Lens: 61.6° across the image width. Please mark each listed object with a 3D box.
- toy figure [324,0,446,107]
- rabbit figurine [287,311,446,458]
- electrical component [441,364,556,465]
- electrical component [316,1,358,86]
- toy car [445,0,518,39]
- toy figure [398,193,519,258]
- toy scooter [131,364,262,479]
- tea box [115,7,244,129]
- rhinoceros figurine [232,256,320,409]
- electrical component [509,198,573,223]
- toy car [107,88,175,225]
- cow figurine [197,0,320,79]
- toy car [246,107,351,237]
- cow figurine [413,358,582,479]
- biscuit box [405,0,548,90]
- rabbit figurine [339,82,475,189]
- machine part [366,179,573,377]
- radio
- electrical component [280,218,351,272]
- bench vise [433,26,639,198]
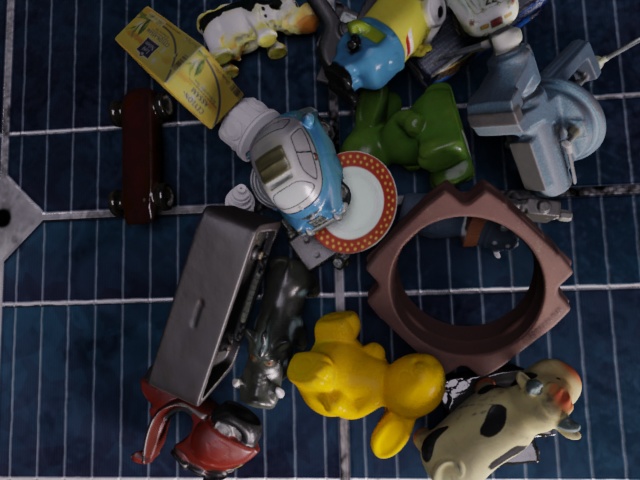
[{"bbox_3d":[0.077,-0.247,0.653,0.180,0.082,0.089,-43,86,-10],"label":"toy figure"},{"bbox_3d":[0.067,0.178,0.641,0.173,0.122,0.162,-6,110,29],"label":"rabbit figurine"},{"bbox_3d":[0.218,0.216,0.671,0.134,0.058,0.115,-9,85,6],"label":"electrical component"},{"bbox_3d":[0.035,-0.263,0.749,0.075,0.047,0.119,19,86,8],"label":"electrical component"},{"bbox_3d":[0.185,-0.322,0.673,0.073,0.056,0.202,-22,51,14],"label":"toy car"},{"bbox_3d":[0.180,-0.024,0.699,0.155,0.064,0.058,15,73,8],"label":"toy figure"},{"bbox_3d":[-0.173,0.253,0.699,0.184,0.075,0.135,30,88,12],"label":"toy scooter"},{"bbox_3d":[-0.188,-0.229,0.711,0.068,0.098,0.170,-47,51,-2],"label":"tea box"},{"bbox_3d":[-0.053,0.117,0.684,0.073,0.112,0.190,14,77,5],"label":"rhinoceros figurine"},{"bbox_3d":[0.280,-0.038,0.689,0.094,0.063,0.021,8,84,6],"label":"electrical component"},{"bbox_3d":[-0.250,-0.118,0.760,0.089,0.053,0.202,-8,78,10],"label":"toy car"},{"bbox_3d":[-0.087,-0.306,0.760,0.167,0.068,0.098,-23,76,2],"label":"cow figurine"},{"bbox_3d":[-0.036,-0.087,0.656,0.109,0.103,0.161,-26,73,27],"label":"toy car"},{"bbox_3d":[0.195,0.198,0.583,0.195,0.127,0.085,-39,84,4],"label":"cow figurine"},{"bbox_3d":[0.211,-0.288,0.727,0.203,0.059,0.063,-35,80,2],"label":"biscuit box"},{"bbox_3d":[0.096,-0.133,0.698,0.170,0.121,0.159,-16,78,19],"label":"rabbit figurine"},{"bbox_3d":[0.173,0.043,0.645,0.201,0.087,0.201,43,110,-1],"label":"machine part"},{"bbox_3d":[-0.125,0.072,0.666,0.073,0.131,0.229,22,100,7],"label":"radio"},{"bbox_3d":[-0.001,-0.001,0.724,0.078,0.045,0.102,-29,81,1],"label":"electrical component"},{"bbox_3d":[0.282,-0.182,0.666,0.240,0.129,0.223,-43,107,-24],"label":"bench vise"}]
